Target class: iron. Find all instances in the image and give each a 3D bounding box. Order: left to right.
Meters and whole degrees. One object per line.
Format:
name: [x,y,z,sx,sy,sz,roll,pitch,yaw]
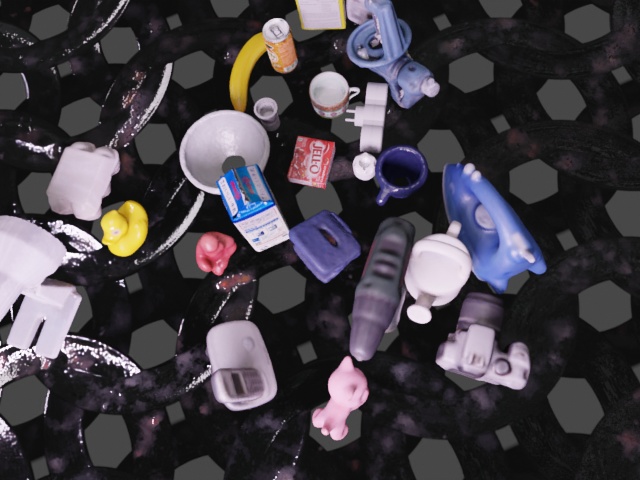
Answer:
iron: [0.282,-0.047,0.966,0.118,0.141,0.258,-27,74,-2]

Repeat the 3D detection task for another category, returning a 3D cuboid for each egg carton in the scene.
egg carton: [-0.448,-0.113,1.089,0.107,0.069,0.150,13,76,9]

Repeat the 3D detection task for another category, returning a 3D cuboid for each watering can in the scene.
watering can: [0.191,0.049,0.920,0.101,0.194,0.173,1,74,6]

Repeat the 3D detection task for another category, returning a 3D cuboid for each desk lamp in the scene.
desk lamp: [-0.496,0.083,0.963,0.117,0.214,0.203,14,76,9]

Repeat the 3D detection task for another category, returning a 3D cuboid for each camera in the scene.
camera: [0.273,0.159,0.930,0.143,0.101,0.137,15,76,9]

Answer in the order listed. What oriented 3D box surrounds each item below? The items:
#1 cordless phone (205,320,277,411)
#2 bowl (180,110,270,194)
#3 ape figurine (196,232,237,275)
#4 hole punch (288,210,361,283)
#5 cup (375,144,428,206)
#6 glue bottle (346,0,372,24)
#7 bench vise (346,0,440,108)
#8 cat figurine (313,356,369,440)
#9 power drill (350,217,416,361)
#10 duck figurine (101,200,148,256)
cordless phone: [-0.138,0.197,0.913,0.094,0.185,0.147,-23,73,-1]
bowl: [-0.171,-0.154,1.073,0.167,0.075,0.167,-1,74,5]
ape figurine: [-0.190,0.014,1.018,0.078,0.092,0.076,-25,73,-2]
hole punch: [0.009,0.004,1.003,0.101,0.091,0.108,-41,75,-6]
cup: [0.137,-0.100,1.019,0.091,0.095,0.118,31,79,13]
glue bottle: [0.086,-0.475,1.088,0.078,0.173,0.037,28,79,12]
bench vise: [0.138,-0.352,1.025,0.207,0.220,0.121,27,78,12]
cat figurine: [0.035,0.255,0.916,0.067,0.118,0.128,27,79,12]
power drill: [0.097,0.087,0.910,0.075,0.208,0.230,14,76,9]
duck figurine: [-0.365,-0.029,1.050,0.077,0.086,0.104,16,76,10]
